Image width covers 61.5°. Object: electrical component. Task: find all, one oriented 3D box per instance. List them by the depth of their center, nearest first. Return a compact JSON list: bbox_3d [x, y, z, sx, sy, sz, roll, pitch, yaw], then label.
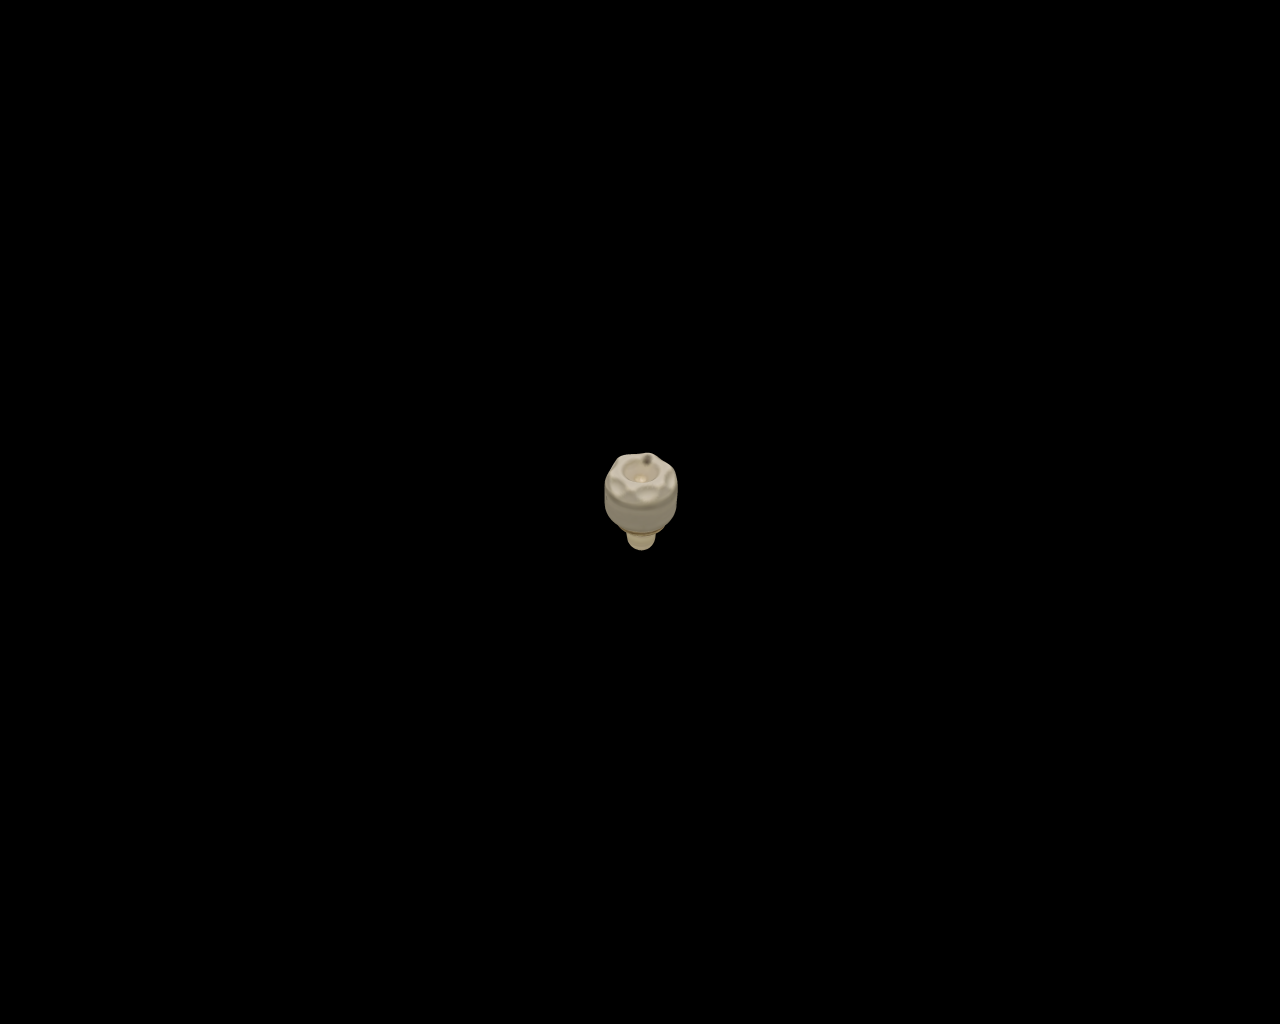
[{"bbox_3d":[0.001,-0.003,0.650,0.043,0.062,0.043,0,41,0],"label":"electrical component"}]
